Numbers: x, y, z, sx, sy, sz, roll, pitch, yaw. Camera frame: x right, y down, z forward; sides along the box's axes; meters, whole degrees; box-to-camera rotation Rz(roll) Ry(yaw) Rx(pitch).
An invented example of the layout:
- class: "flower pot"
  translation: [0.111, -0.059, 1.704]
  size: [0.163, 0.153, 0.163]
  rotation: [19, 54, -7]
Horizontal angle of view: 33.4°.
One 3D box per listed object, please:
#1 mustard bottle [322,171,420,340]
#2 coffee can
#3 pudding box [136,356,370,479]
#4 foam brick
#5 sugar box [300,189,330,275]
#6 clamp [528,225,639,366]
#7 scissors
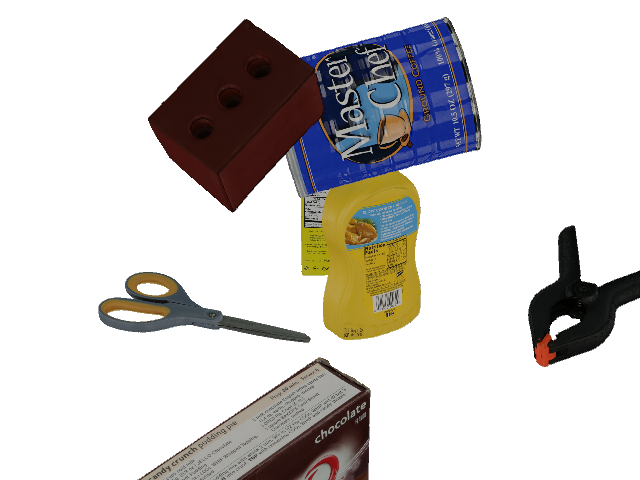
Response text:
- class: "mustard bottle"
  translation: [0.047, -0.009, 0.978]
  size: [0.096, 0.192, 0.058]
  rotation: [-14, 26, -27]
- class: "coffee can"
  translation: [0.038, -0.099, 0.798]
  size: [0.140, 0.103, 0.103]
  rotation: [-15, 0, 2]
- class: "pudding box"
  translation: [-0.027, 0.119, 0.490]
  size: [0.039, 0.090, 0.113]
  rotation: [30, 47, 34]
- class: "foam brick"
  translation: [-0.044, -0.066, 0.569]
  size: [0.053, 0.078, 0.051]
  rotation: [38, -10, 17]
- class: "sugar box"
  translation: [-0.001, -0.056, 1.256]
  size: [0.048, 0.176, 0.093]
  rotation: [-1, 24, 5]
- class: "clamp"
  translation: [0.246, 0.050, 1.024]
  size: [0.171, 0.039, 0.120]
  rotation: [-36, 42, -28]
- class: "scissors"
  translation: [-0.111, 0.064, 1.032]
  size: [0.201, 0.016, 0.096]
  rotation: [3, 33, -3]
